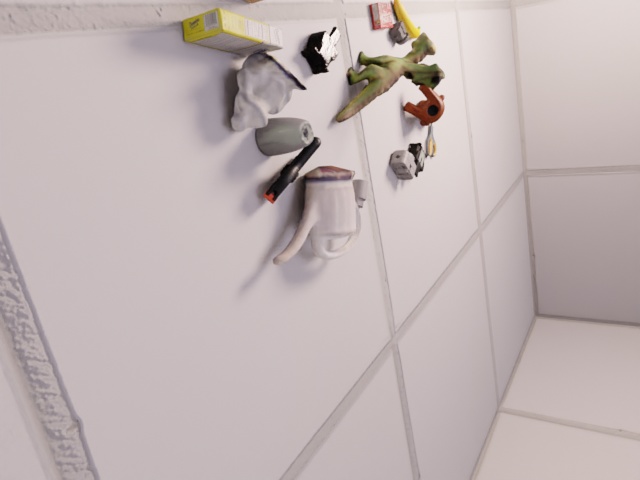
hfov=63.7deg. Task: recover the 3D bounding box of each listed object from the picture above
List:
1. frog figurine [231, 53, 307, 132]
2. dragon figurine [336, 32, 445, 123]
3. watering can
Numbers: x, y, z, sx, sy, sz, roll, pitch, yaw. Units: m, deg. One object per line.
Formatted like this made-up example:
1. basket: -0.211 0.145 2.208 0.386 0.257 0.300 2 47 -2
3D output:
1. frog figurine: -0.125 -0.287 1.030 0.159 0.124 0.136 -48 163 5
2. dragon figurine: 0.213 -0.441 1.400 0.419 0.243 0.119 -65 145 -35
3. watering can: 0.004 -0.060 1.194 0.350 0.104 0.223 -12 99 -56
